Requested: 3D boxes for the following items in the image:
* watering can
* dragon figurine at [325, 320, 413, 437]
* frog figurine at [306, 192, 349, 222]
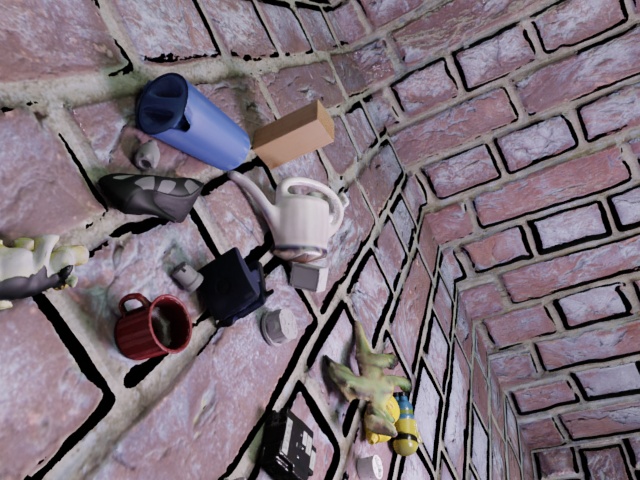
[{"bbox_3d":[-0.082,-0.057,1.313,0.347,0.103,0.226,7,78,-34],"label":"watering can"},{"bbox_3d":[0.110,0.351,1.377,0.240,0.121,0.419,27,22,-41],"label":"dragon figurine"},{"bbox_3d":[0.004,-0.073,1.451,0.122,0.158,0.139,22,52,-58],"label":"frog figurine"}]
